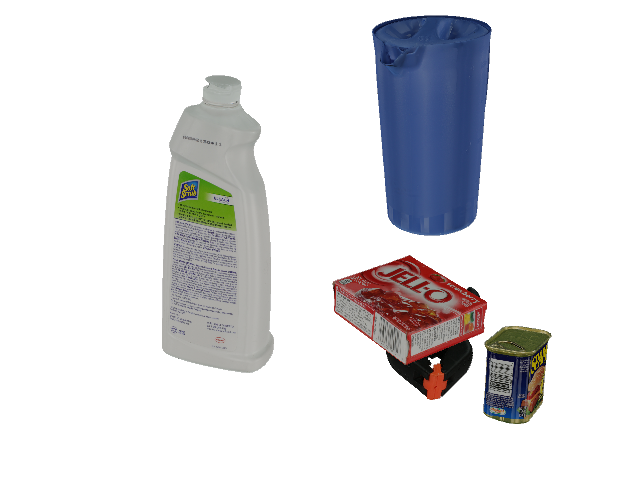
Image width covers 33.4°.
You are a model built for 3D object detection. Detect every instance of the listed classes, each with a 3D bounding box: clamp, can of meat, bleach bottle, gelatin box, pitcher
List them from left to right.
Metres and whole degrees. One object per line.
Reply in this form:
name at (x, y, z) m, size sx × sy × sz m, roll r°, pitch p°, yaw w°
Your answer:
bleach bottle at (-0.083, -0.015, 0.918) m, size 0.102 × 0.251 × 0.068 m, roll 10°, pitch 23°, yaw 11°
gelatin box at (0.063, 0.047, 0.767) m, size 0.073 × 0.030 × 0.089 m, roll -17°, pitch 32°, yaw -30°
clamp at (0.109, 0.087, 1.002) m, size 0.120 × 0.039 × 0.171 m, roll -7°, pitch 31°, yaw -7°
pitcher at (0.137, -0.138, 1.250) m, size 0.149 × 0.243 × 0.145 m, roll -5°, pitch 26°, yaw -3°
can of meat at (0.219, 0.149, 1.194) m, size 0.058 × 0.084 × 0.102 m, roll 7°, pitch 12°, yaw 25°
